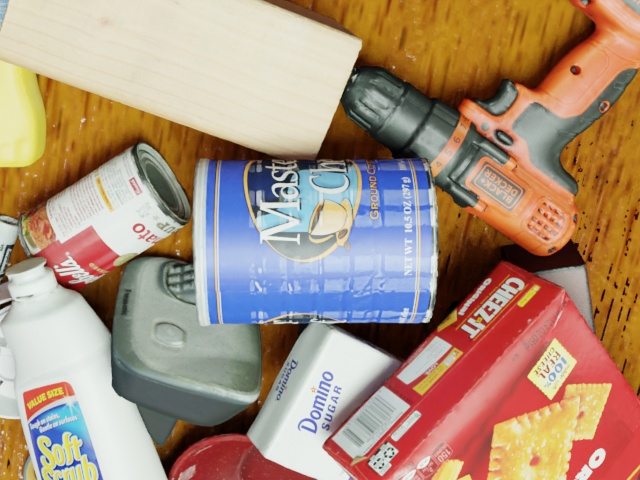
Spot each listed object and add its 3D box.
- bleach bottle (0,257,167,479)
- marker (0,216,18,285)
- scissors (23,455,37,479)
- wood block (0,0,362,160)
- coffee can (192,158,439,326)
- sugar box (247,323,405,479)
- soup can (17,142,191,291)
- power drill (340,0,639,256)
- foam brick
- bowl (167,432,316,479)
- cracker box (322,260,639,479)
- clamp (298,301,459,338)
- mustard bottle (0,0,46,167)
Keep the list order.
[{"bbox_3d":[-0.170,0.131,0.749,0.103,0.068,0.251,-1,114,34],"label":"bleach bottle"},{"bbox_3d":[-0.250,0.039,0.798,0.020,0.020,0.121,22,106,-2],"label":"marker"},{"bbox_3d":[-0.179,0.130,0.819,0.096,0.016,0.202,5,105,3],"label":"scissors"},{"bbox_3d":[-0.090,-0.129,0.678,0.206,0.091,0.090,18,106,-16],"label":"wood block"},{"bbox_3d":[-0.004,0.001,0.655,0.140,0.103,0.103,0,105,-2],"label":"coffee can"},{"bbox_3d":[0.049,0.128,0.708,0.176,0.048,0.093,29,90,-22],"label":"sugar box"},{"bbox_3d":[-0.150,-0.015,0.750,0.102,0.068,0.068,-30,101,11],"label":"soup can"},{"bbox_3d":[0.130,-0.107,0.695,0.184,0.057,0.188,35,98,-12],"label":"power drill"},{"bbox_3d":[0.156,0.034,0.737,0.051,0.078,0.053,-10,103,7],"label":"foam brick"},{"bbox_3d":[-0.033,0.200,0.793,0.162,0.055,0.162,10,116,20],"label":"bowl"},{"bbox_3d":[0.128,0.145,0.675,0.164,0.072,0.213,-44,120,-9],"label":"cracker box"},{"bbox_3d":[0.041,0.125,0.761,0.120,0.039,0.171,4,97,4],"label":"clamp"},{"bbox_3d":[-0.234,-0.149,0.724,0.096,0.058,0.192,6,106,1],"label":"mustard bottle"}]
